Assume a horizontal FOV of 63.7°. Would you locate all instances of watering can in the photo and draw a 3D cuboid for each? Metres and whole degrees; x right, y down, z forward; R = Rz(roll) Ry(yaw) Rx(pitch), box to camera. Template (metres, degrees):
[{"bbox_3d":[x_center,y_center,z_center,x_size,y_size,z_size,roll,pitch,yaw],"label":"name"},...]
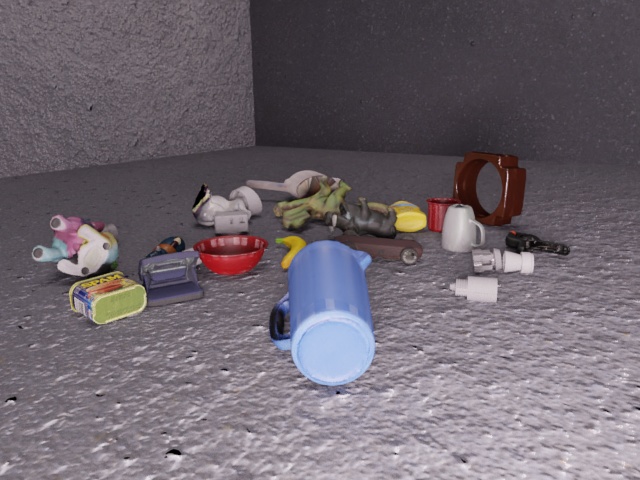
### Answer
[{"bbox_3d":[-0.075,-0.189,1.827,0.348,0.103,0.226,-6,16,-18],"label":"watering can"}]

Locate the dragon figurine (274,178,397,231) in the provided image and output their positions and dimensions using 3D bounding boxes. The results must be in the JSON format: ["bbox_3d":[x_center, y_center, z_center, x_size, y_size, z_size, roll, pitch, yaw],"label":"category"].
[{"bbox_3d":[0.005,-0.075,1.491,0.245,0.120,0.412,-29,26,-27],"label":"dragon figurine"}]

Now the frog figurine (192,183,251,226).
[{"bbox_3d":[-0.291,-0.083,1.526,0.158,0.124,0.137,32,-11,-26],"label":"frog figurine"}]
